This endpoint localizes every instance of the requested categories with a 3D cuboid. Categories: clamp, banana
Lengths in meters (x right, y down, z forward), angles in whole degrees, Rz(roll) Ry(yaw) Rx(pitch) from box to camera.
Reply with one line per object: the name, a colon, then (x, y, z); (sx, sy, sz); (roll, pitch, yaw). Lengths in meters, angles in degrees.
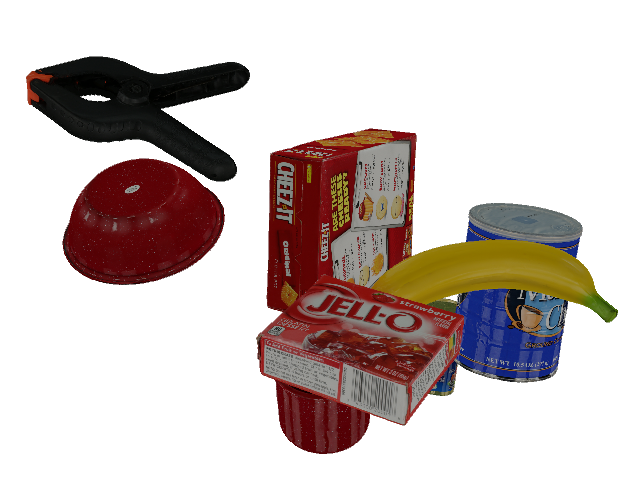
clamp: (-0.134, -0.110, 0.821); (0.171, 0.039, 0.120); (17, 43, -2)
banana: (0.122, 0.028, 0.792); (0.197, 0.037, 0.069); (0, 36, -12)

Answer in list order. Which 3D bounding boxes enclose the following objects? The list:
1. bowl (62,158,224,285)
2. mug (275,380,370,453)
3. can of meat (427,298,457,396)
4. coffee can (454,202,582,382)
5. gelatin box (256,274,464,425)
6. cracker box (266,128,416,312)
bowl: (-0.177, -0.031, 1.034); (0.162, 0.055, 0.162); (-5, 41, 4)
mug: (0.014, 0.127, 0.933); (0.117, 0.081, 0.093); (-17, 42, -17)
can of meat: (0.136, 0.125, 1.266); (0.057, 0.084, 0.102); (7, 19, 1)
coffee can: (0.179, 0.046, 0.988); (0.103, 0.140, 0.103); (5, 17, -2)
gelatin box: (0.022, 0.055, 0.571); (0.089, 0.030, 0.073); (16, 32, 24)
cracker box: (0.025, -0.025, 1.132); (0.072, 0.164, 0.213); (10, 16, 29)
